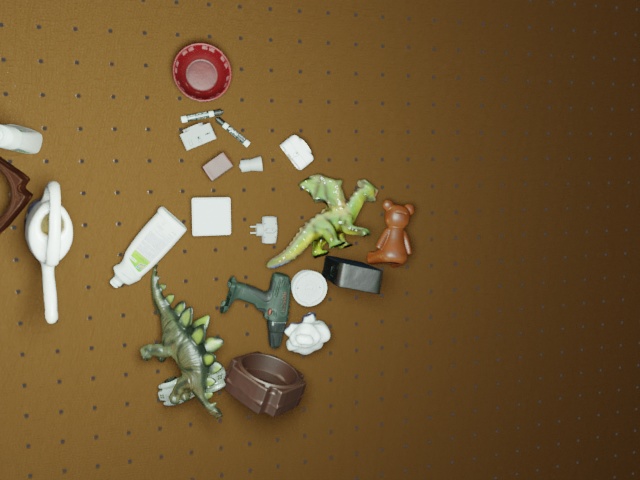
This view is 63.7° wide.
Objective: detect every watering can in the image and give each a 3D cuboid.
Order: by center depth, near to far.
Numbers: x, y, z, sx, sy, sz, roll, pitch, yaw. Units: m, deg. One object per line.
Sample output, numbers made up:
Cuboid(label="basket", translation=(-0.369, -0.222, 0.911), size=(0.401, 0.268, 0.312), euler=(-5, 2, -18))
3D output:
Cuboid(label="watering can", translation=(-0.695, 0.021, 1.317), size=(0.104, 0.225, 0.346), euler=(2, 96, -33))

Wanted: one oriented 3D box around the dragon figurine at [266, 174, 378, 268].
Cuboid(label="dragon figurine", translation=(0.005, -0.079, 1.575), size=(0.412, 0.121, 0.244), euler=(-16, 82, -15))

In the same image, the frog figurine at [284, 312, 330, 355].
Cuboid(label="frog figurine", translation=(-0.033, 0.296, 1.549), size=(0.138, 0.160, 0.122), euler=(-9, 100, -14))
